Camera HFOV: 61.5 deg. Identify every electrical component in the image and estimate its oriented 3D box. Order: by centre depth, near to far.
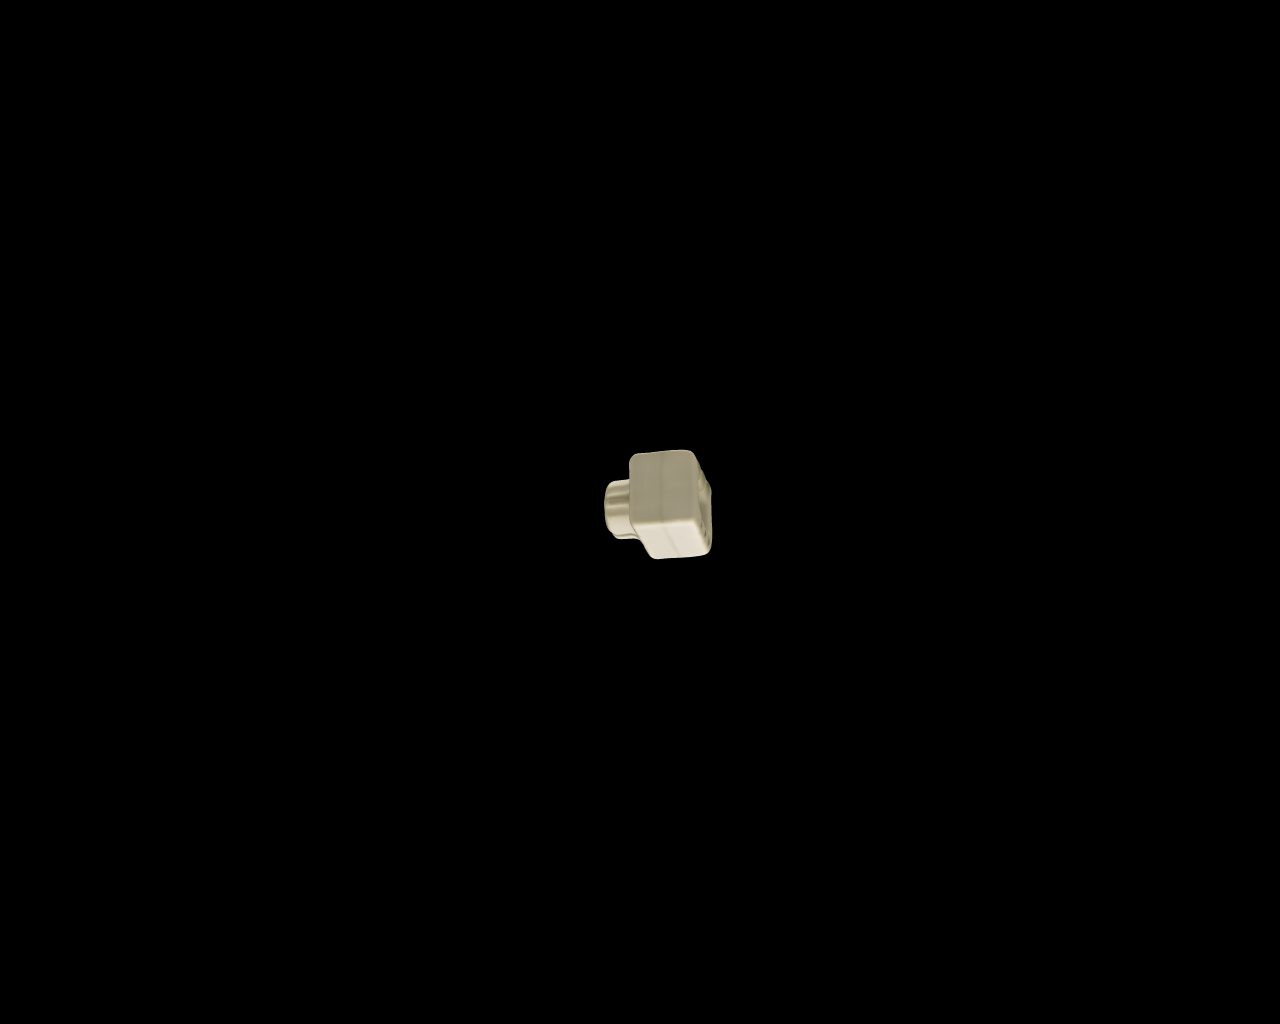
[{"bbox_3d":[0.001,-0.003,0.650,0.077,0.047,0.065,-4,-20,11],"label":"electrical component"}]
